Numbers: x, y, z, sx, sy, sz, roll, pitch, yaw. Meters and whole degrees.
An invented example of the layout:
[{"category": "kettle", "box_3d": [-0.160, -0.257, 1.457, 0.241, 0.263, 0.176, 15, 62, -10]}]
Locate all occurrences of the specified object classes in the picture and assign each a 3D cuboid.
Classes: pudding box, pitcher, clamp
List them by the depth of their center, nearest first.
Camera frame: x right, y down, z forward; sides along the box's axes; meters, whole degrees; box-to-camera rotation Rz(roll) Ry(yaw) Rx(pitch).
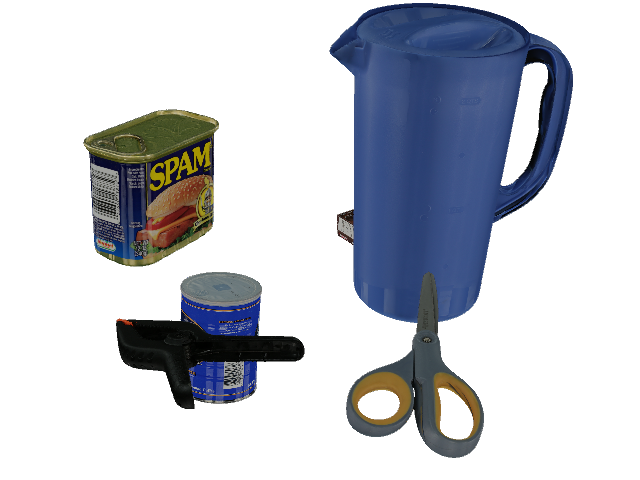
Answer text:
[{"category": "pitcher", "box_3d": [0.097, -0.059, 0.857, 0.149, 0.243, 0.144, 23, 35, 33]}, {"category": "clamp", "box_3d": [-0.145, 0.117, 1.089, 0.210, 0.036, 0.164, 9, 19, 34]}, {"category": "pudding box", "box_3d": [0.093, -0.020, 1.537, 0.113, 0.039, 0.090, -21, 35, -31]}]

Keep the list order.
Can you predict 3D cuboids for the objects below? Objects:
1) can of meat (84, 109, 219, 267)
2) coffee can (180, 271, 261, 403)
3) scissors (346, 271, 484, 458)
[{"category": "can of meat", "box_3d": [-0.118, -0.038, 0.762, 0.058, 0.084, 0.101, 17, 28, 27]}, {"category": "coffee can", "box_3d": [-0.129, 0.123, 1.367, 0.103, 0.140, 0.103, 3, 19, -1]}, {"category": "scissors", "box_3d": [0.055, 0.077, 0.734, 0.096, 0.016, 0.202, -1, 31, -10]}]
